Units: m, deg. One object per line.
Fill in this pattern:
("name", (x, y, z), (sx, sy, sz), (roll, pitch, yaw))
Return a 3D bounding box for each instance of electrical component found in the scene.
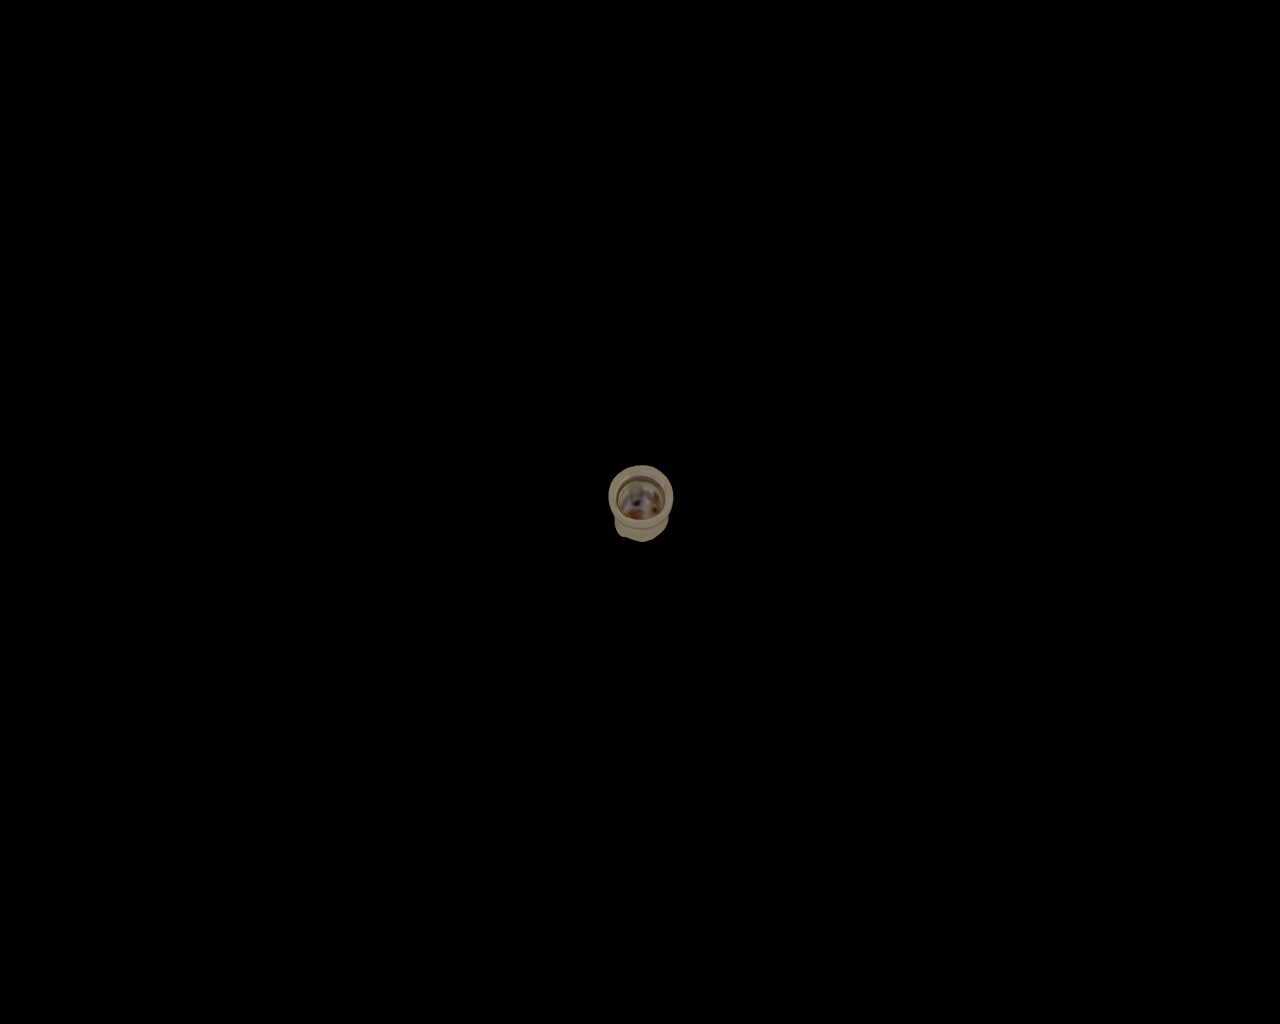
("electrical component", (0.001, -0.003, 0.650), (0.040, 0.040, 0.046), (0, -23, 0))
